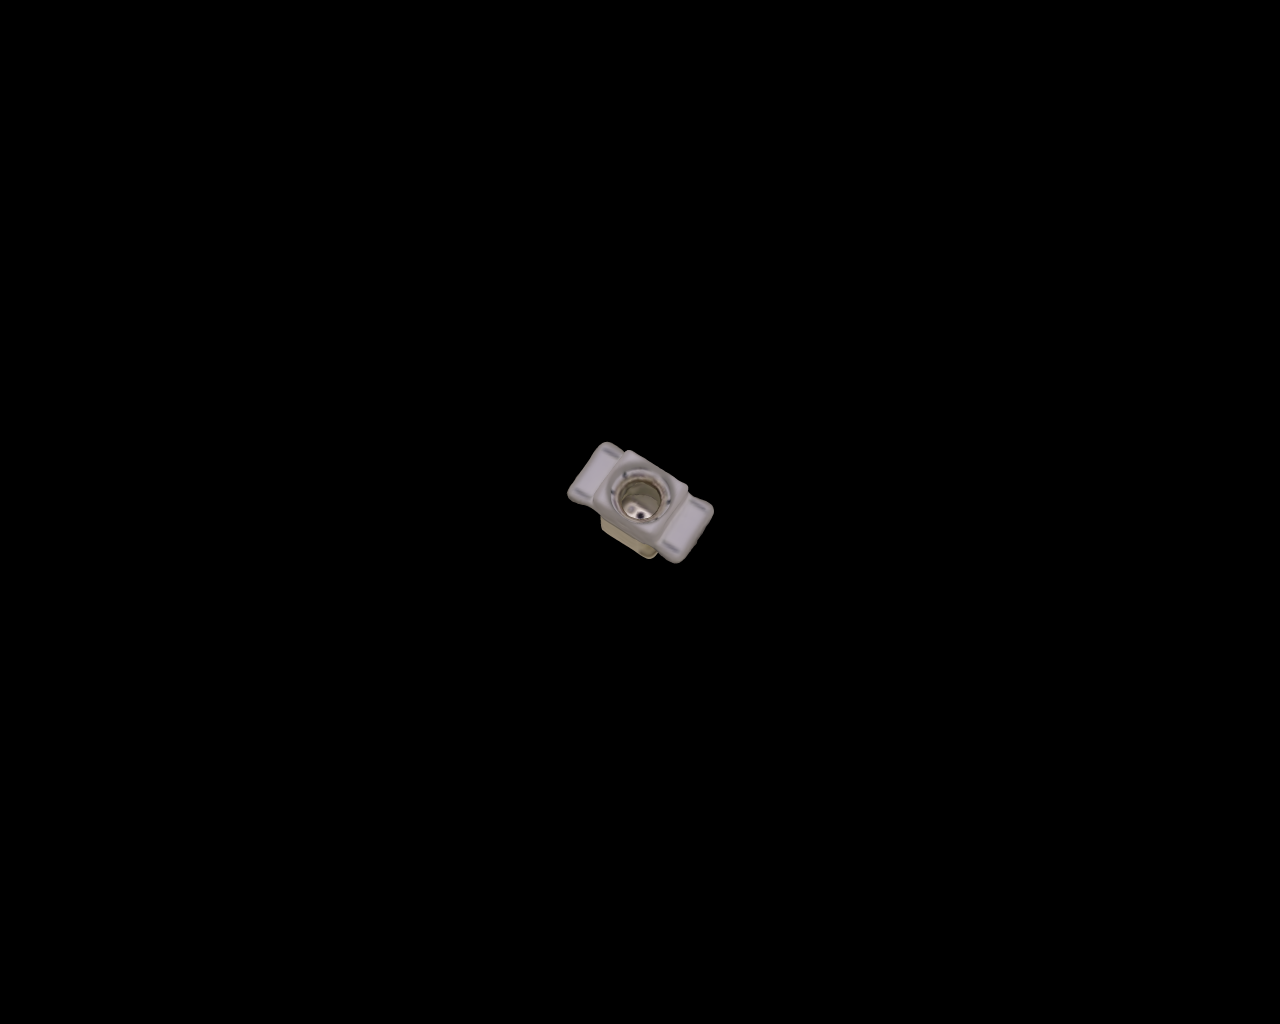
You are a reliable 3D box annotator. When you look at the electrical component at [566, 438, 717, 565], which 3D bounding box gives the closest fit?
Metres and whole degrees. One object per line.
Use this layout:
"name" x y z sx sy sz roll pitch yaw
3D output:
"electrical component" 0.001 -0.003 0.650 0.081 0.042 0.063 33 -16 11
